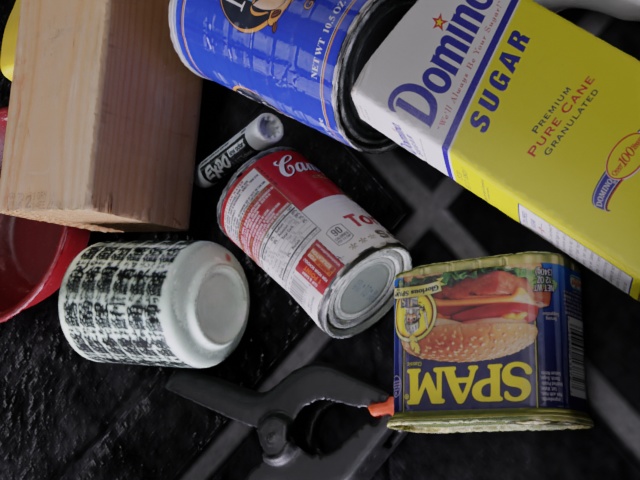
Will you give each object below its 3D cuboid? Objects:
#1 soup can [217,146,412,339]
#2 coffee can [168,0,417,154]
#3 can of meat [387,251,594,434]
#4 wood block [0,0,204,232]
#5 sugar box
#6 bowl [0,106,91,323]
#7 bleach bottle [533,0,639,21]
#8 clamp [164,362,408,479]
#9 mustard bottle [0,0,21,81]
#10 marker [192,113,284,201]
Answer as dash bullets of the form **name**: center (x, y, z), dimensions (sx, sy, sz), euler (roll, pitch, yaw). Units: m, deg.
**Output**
- **soup can**: center (-0.004, 0.001, 0.620), dimensions (0.102, 0.068, 0.068), euler (43, 106, 33)
- **coffee can**: center (-0.006, -0.122, 0.625), dimensions (0.140, 0.102, 0.103), euler (29, 98, 36)
- **can of meat**: center (0.086, 0.055, 0.552), dimensions (0.102, 0.057, 0.084), euler (-8, 73, 33)
- **wood block**: center (-0.134, -0.112, 0.685), dimensions (0.090, 0.090, 0.206), euler (0, 82, 38)
- **sugar box**: center (0.110, -0.059, 0.528), dimensions (0.176, 0.048, 0.093), euler (35, 83, 18)
- **bowl**: center (-0.219, -0.014, 0.784), dimensions (0.162, 0.055, 0.162), euler (-8, 76, 34)
- **bleach bottle**: center (0.182, -0.144, 0.516), dimensions (0.251, 0.068, 0.102), euler (-2, 64, 37)
- **clamp**: center (-0.025, 0.110, 0.631), dimensions (0.172, 0.039, 0.120), euler (-28, 70, 22)
- **mustard bottle**: center (-0.172, -0.198, 0.763), dimensions (0.058, 0.096, 0.191), euler (-1, 80, 38)
- **marker**: center (-0.060, -0.050, 0.675), dimensions (0.121, 0.020, 0.020), euler (-28, 63, 54)
